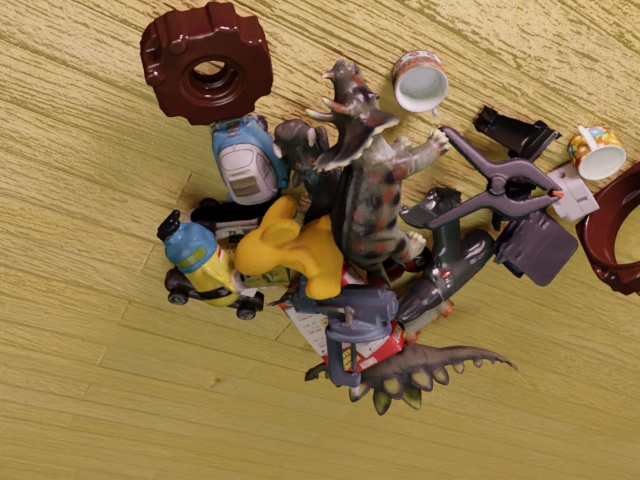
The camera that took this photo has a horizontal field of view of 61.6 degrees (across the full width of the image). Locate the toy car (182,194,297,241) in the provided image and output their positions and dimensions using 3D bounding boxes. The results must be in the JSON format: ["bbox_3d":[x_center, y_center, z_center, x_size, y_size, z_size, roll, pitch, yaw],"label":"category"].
[{"bbox_3d":[-0.140,-0.037,0.933,0.202,0.073,0.056,-6,133,5],"label":"toy car"}]

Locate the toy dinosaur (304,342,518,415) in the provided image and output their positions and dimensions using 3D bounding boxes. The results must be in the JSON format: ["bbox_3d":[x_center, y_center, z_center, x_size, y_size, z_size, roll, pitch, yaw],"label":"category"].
[{"bbox_3d":[0.176,0.270,1.176,0.472,0.199,0.105,-18,137,18],"label":"toy dinosaur"}]

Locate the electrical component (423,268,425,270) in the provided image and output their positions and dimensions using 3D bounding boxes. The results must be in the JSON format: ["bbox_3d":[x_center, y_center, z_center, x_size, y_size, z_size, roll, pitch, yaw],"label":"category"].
[{"bbox_3d":[0.252,0.054,1.061,0.102,0.045,0.078,7,137,-9],"label":"electrical component"}]

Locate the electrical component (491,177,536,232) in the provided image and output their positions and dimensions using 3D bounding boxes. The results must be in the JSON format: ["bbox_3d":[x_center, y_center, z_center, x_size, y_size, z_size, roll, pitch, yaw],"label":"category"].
[{"bbox_3d":[0.326,-0.066,0.915,0.048,0.075,0.119,-5,132,4],"label":"electrical component"}]

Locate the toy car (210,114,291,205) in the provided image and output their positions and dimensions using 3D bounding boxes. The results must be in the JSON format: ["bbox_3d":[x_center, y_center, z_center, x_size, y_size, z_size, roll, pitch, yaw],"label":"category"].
[{"bbox_3d":[-0.108,-0.110,0.838,0.109,0.103,0.161,-11,138,9],"label":"toy car"}]

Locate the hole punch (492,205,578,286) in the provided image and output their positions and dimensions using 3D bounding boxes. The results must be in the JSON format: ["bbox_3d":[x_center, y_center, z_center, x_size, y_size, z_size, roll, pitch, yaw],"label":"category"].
[{"bbox_3d":[0.378,0.008,0.973,0.116,0.092,0.142,41,92,-9],"label":"hole punch"}]

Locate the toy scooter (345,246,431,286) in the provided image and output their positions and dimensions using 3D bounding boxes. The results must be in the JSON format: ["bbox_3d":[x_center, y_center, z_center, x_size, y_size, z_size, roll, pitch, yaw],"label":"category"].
[{"bbox_3d":[0.111,0.035,1.019,0.183,0.075,0.135,26,131,-32],"label":"toy scooter"}]

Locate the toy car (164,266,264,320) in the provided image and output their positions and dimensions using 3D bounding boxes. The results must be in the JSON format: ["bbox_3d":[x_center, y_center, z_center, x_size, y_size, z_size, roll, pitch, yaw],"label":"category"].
[{"bbox_3d":[-0.204,0.096,1.059,0.202,0.089,0.053,16,137,-16],"label":"toy car"}]

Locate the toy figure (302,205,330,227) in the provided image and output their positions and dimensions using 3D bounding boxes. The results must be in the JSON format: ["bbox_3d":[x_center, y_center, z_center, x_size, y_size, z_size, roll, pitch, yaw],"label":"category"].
[{"bbox_3d":[-0.003,-0.004,0.987,0.064,0.058,0.154,31,143,22],"label":"toy figure"}]

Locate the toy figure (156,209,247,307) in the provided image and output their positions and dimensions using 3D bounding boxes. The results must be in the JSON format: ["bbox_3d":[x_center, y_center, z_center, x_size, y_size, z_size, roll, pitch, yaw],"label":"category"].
[{"bbox_3d":[-0.196,0.035,0.888,0.089,0.082,0.180,-23,123,33],"label":"toy figure"}]

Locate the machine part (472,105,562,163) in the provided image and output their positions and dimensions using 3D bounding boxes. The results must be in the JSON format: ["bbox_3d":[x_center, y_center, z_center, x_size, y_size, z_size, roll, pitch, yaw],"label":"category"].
[{"bbox_3d":[0.303,-0.165,0.839,0.139,0.039,0.084,20,138,-23],"label":"machine part"}]

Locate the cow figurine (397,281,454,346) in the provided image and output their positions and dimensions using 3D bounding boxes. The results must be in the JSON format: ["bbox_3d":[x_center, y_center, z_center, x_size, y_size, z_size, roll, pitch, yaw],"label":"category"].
[{"bbox_3d":[0.167,0.151,1.121,0.195,0.085,0.127,-41,83,19],"label":"cow figurine"}]

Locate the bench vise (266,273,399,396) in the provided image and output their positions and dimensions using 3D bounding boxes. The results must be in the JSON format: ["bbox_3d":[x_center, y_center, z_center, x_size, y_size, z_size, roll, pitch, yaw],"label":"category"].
[{"bbox_3d":[0.034,0.166,0.973,0.224,0.129,0.240,-2,101,15],"label":"bench vise"}]

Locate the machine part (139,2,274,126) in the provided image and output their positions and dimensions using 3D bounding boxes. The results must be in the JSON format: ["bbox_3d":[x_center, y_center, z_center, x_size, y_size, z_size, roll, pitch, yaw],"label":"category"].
[{"bbox_3d":[-0.145,-0.225,0.711,0.179,0.056,0.179,-14,153,-8],"label":"machine part"}]

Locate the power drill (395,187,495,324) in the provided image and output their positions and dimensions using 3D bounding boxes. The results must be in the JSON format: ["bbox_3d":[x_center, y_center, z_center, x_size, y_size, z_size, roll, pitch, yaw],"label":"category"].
[{"bbox_3d":[0.206,0.024,0.953,0.232,0.086,0.207,-32,121,-10],"label":"power drill"}]

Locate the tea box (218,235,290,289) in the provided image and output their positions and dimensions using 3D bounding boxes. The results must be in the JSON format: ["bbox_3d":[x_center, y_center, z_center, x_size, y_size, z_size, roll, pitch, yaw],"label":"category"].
[{"bbox_3d":[-0.142,0.036,0.992,0.170,0.098,0.068,-8,137,4],"label":"tea box"}]

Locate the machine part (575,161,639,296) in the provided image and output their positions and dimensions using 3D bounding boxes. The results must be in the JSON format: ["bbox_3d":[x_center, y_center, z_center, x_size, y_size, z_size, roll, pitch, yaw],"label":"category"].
[{"bbox_3d":[0.534,-0.023,0.874,0.087,0.201,0.201,25,131,-23],"label":"machine part"}]

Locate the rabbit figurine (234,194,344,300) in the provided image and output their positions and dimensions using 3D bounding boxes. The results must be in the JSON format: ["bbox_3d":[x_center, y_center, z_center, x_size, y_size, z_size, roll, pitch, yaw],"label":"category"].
[{"bbox_3d":[-0.052,0.017,0.859,0.173,0.122,0.162,-2,134,-7],"label":"rabbit figurine"}]

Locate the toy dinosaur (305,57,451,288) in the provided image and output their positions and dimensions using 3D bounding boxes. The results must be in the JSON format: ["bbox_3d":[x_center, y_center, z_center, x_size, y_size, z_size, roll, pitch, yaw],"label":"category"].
[{"bbox_3d":[0.071,-0.049,0.789,0.192,0.131,0.404,-19,126,-28],"label":"toy dinosaur"}]

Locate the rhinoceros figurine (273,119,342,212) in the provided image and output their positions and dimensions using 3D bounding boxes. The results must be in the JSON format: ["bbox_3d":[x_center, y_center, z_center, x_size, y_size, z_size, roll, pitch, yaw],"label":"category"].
[{"bbox_3d":[-0.017,-0.116,0.829,0.073,0.112,0.190,-13,143,15],"label":"rhinoceros figurine"}]
